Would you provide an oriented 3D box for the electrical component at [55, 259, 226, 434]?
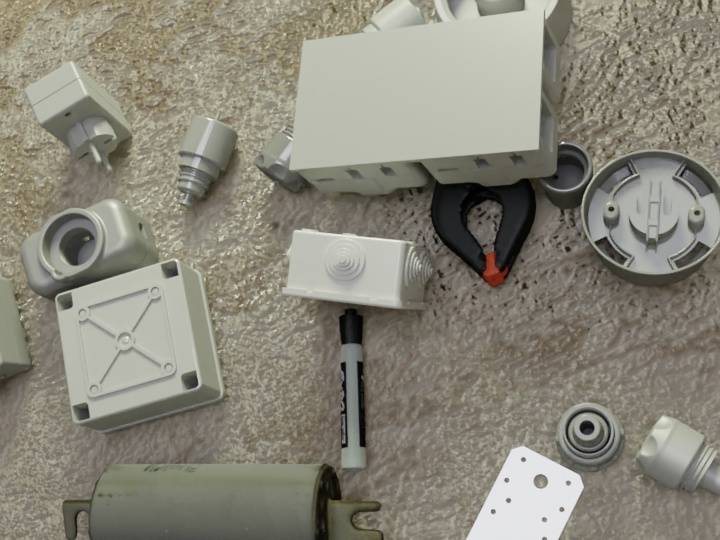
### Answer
[{"bbox_3d":[-0.170,0.060,0.834,0.109,0.056,0.108,-17,72,9],"label":"electrical component"}]

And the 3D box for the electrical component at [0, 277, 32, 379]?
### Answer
[{"bbox_3d":[-0.310,0.057,0.871,0.062,0.061,0.096,-20,79,8],"label":"electrical component"}]

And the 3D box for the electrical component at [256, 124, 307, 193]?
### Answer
[{"bbox_3d":[-0.050,-0.096,0.854,0.043,0.043,0.062,33,83,20],"label":"electrical component"}]

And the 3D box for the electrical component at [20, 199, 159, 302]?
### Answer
[{"bbox_3d":[-0.220,-0.014,0.865,0.095,0.059,0.053,-25,70,6],"label":"electrical component"}]

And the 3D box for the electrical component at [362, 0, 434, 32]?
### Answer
[{"bbox_3d":[0.020,-0.185,0.863,0.078,0.040,0.040,-37,70,2],"label":"electrical component"}]

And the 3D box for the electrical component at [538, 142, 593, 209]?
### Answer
[{"bbox_3d":[0.152,-0.068,0.794,0.040,0.046,0.040,-4,74,13],"label":"electrical component"}]

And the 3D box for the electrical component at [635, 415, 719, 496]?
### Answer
[{"bbox_3d":[0.221,0.130,0.724,0.062,0.043,0.043,30,84,18],"label":"electrical component"}]

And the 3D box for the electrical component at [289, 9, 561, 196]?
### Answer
[{"bbox_3d":[0.049,-0.118,0.791,0.186,0.060,0.105,-2,72,24],"label":"electrical component"}]

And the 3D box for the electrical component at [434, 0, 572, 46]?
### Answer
[{"bbox_3d":[0.109,-0.212,0.837,0.108,0.060,0.108,-4,74,13],"label":"electrical component"}]

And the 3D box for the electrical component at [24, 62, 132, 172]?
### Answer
[{"bbox_3d":[-0.223,-0.114,0.881,0.047,0.083,0.075,-30,70,4],"label":"electrical component"}]

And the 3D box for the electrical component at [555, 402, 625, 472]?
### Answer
[{"bbox_3d":[0.156,0.111,0.734,0.048,0.062,0.048,-4,74,13],"label":"electrical component"}]

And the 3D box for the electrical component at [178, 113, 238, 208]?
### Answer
[{"bbox_3d":[-0.128,-0.088,0.873,0.040,0.040,0.078,16,79,18],"label":"electrical component"}]

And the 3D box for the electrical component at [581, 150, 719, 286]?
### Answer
[{"bbox_3d":[0.208,-0.037,0.762,0.099,0.064,0.099,-4,75,13],"label":"electrical component"}]

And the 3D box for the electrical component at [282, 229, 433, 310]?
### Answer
[{"bbox_3d":[0.000,0.000,0.787,0.100,0.100,0.048,6,89,16],"label":"electrical component"}]
